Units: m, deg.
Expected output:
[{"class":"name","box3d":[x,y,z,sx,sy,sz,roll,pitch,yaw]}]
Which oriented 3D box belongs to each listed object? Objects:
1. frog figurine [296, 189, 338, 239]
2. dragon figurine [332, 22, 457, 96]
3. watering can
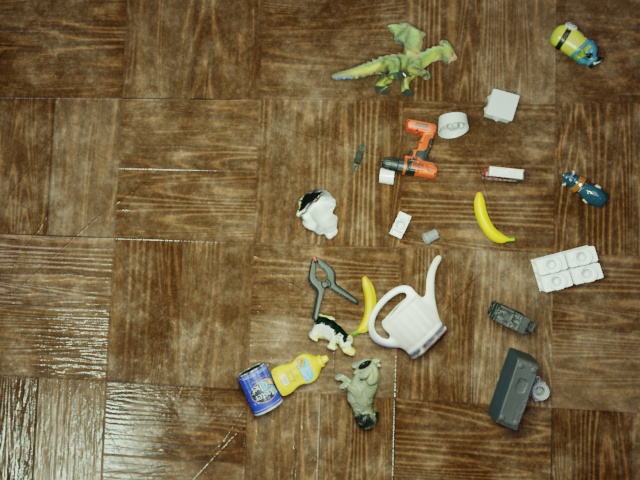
[{"class":"frog figurine","box3d":[0.005,-0.087,1.728,0.157,0.124,0.138,43,83,-31]},{"class":"dragon figurine","box3d":[0.257,-0.623,1.736,0.410,0.120,0.246,8,71,3]},{"class":"watering can","box3d":[0.321,0.232,1.668,0.347,0.104,0.225,-42,86,1]}]
